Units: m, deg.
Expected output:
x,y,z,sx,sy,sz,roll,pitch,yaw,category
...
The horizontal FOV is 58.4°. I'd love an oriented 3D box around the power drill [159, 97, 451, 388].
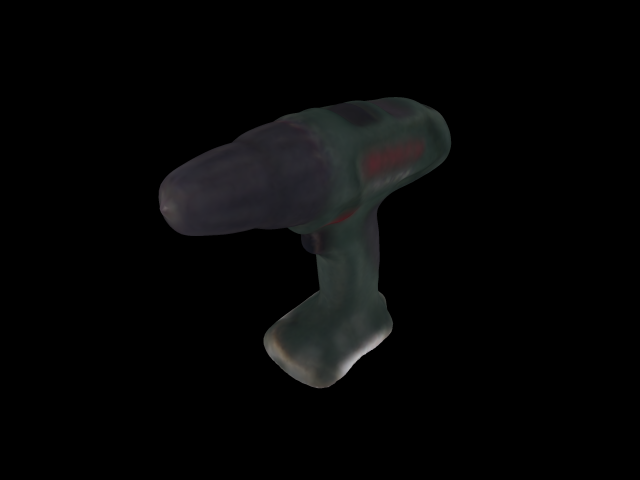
x,y,z,sx,sy,sz,roll,pitch,yaw,category
0.004,0.001,0.400,0.075,0.208,0.230,30,49,31,power drill
